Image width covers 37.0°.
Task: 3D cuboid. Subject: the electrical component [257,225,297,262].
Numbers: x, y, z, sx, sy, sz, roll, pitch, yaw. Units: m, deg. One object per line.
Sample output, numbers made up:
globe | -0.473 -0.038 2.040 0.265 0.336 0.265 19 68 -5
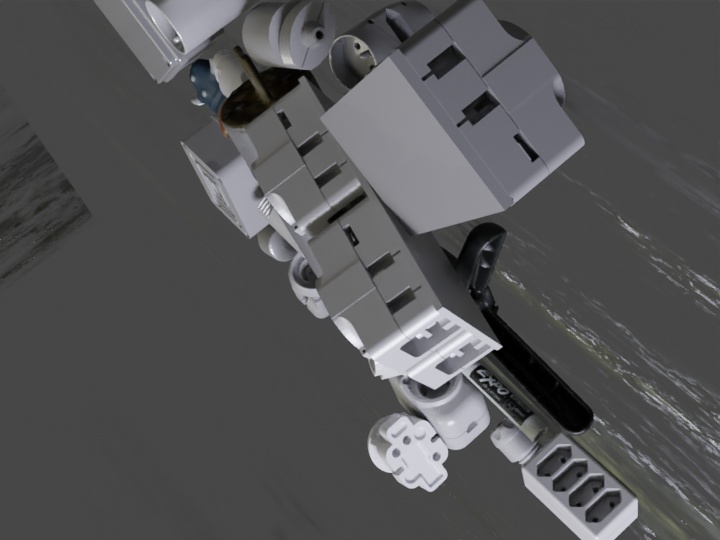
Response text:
electrical component | -0.095 -0.036 1.198 0.040 0.040 0.078 57 166 -27

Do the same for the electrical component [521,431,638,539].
electrical component | 0.179 0.187 0.875 0.083 0.047 0.075 42 165 33

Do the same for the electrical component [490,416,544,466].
electrical component | 0.144 0.155 0.936 0.061 0.035 0.035 47 167 5

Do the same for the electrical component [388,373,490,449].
electrical component | 0.073 0.116 1.021 0.095 0.054 0.059 41 164 37

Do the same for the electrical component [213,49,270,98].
electrical component | -0.094 -0.155 0.856 0.062 0.043 0.043 42 165 36

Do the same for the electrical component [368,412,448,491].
electrical component | 0.042 0.168 1.017 0.078 0.058 0.057 55 164 -18

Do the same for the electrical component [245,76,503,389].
electrical component | 0.004 -0.020 0.689 0.186 0.060 0.105 60 -166 27

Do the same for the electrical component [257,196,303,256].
electrical component | -0.065 -0.052 1.043 0.081 0.043 0.043 44 166 27

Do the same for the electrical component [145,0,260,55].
electrical component | -0.107 -0.187 0.733 0.043 0.077 0.079 56 166 -24

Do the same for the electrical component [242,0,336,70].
electrical component | -0.042 -0.151 0.689 0.043 0.043 0.081 56 166 -24

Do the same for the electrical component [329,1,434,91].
electrical component | 0.028 -0.146 0.771 0.079 0.077 0.043 54 140 -3

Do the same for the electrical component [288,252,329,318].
electrical component | -0.041 0.009 1.106 0.078 0.058 0.057 45 169 26

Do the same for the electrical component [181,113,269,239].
electrical component | -0.123 -0.097 1.086 0.078 0.057 0.113 43 165 31

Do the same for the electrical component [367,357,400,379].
electrical component | 0.034 0.063 0.964 0.089 0.056 0.050 100 156 -73

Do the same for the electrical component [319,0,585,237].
electrical component | 0.044 -0.076 0.563 0.089 0.062 0.150 52 167 -7

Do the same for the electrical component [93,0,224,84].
electrical component | -0.176 -0.222 0.915 0.108 0.056 0.109 53 167 -12

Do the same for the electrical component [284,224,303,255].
electrical component | -0.035 -0.042 0.942 0.078 0.058 0.057 44 168 28
